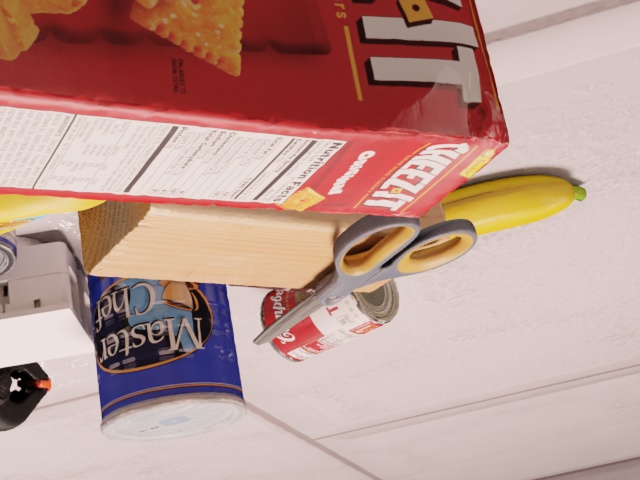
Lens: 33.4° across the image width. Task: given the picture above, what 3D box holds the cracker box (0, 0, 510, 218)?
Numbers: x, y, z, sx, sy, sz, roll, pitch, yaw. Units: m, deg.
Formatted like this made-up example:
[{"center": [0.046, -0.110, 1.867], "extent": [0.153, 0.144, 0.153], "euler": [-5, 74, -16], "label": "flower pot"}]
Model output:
[{"center": [-0.050, -0.099, 0.365], "extent": [0.213, 0.164, 0.072], "euler": [2, 157, -29], "label": "cracker box"}]

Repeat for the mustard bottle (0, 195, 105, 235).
[{"center": [-0.157, -0.033, 0.556], "extent": [0.192, 0.058, 0.096], "euler": [-15, -171, 42], "label": "mustard bottle"}]

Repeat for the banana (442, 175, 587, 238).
[{"center": [0.111, -0.015, 0.820], "extent": [0.198, 0.037, 0.069], "euler": [-13, 157, 6], "label": "banana"}]

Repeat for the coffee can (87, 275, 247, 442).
[{"center": [-0.113, 0.065, 0.773], "extent": [0.102, 0.140, 0.103], "euler": [-9, 158, -4], "label": "coffee can"}]

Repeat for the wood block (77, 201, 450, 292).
[{"center": [-0.034, -0.028, 0.649], "extent": [0.205, 0.090, 0.091], "euler": [6, 152, -35], "label": "wood block"}]

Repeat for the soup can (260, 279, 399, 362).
[{"center": [0.008, 0.056, 0.908], "extent": [0.102, 0.068, 0.068], "euler": [-27, 153, 35], "label": "soup can"}]

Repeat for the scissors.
[{"center": [0.028, 0.027, 0.671], "extent": [0.096, 0.016, 0.202], "euler": [-3, 156, -20], "label": "scissors"}]

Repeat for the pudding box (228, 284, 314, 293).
[{"center": [-0.005, 0.001, 0.802], "extent": [0.089, 0.039, 0.114], "euler": [8, 151, -40], "label": "pudding box"}]

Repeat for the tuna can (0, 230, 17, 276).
[{"center": [-0.242, 0.001, 0.698], "extent": [0.086, 0.034, 0.086], "euler": [-9, 158, -4], "label": "tuna can"}]

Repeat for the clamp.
[{"center": [-0.286, 0.115, 0.909], "extent": [0.039, 0.120, 0.171], "euler": [5, -176, 15], "label": "clamp"}]
